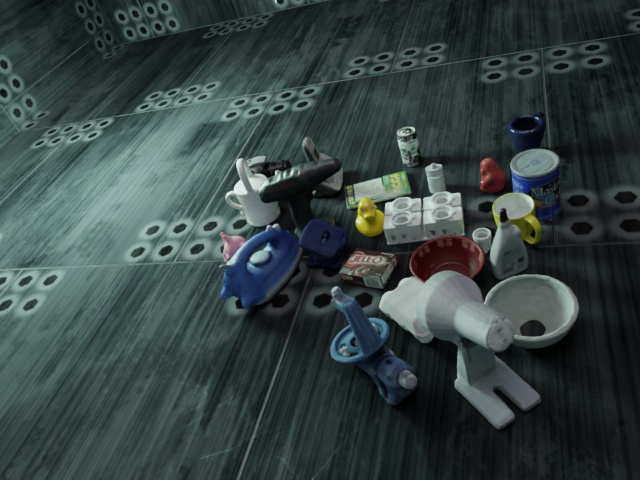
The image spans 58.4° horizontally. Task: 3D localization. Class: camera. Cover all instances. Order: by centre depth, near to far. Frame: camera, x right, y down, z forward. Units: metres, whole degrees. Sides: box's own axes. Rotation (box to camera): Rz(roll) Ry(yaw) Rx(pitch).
[{"bbox_3d":[-0.158,-0.198,1.730,0.136,0.101,0.143,-11,38,11],"label":"camera"}]

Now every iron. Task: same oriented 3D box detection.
[{"bbox_3d":[-0.141,0.041,1.398,0.118,0.142,0.259,15,50,37],"label":"iron"}]

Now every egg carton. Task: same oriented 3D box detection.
[{"bbox_3d":[0.199,0.142,1.180,0.107,0.069,0.149,-35,40,-19],"label":"egg carton"}]

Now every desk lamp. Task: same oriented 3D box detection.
[{"bbox_3d":[0.271,0.177,0.987,0.118,0.214,0.202,-31,39,-13],"label":"desk lamp"}]

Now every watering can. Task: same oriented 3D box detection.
[{"bbox_3d":[-0.180,-0.145,1.599,0.173,0.194,0.100,-28,38,-10],"label":"watering can"}]

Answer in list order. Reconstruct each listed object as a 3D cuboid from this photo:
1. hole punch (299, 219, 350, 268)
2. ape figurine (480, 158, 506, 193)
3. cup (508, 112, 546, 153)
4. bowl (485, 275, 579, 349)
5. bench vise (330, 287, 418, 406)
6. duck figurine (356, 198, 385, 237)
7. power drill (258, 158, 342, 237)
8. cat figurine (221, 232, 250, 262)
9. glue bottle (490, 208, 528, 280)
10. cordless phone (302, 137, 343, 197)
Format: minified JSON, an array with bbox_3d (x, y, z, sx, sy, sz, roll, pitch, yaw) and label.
[{"bbox_3d":[0.013,0.005,1.414,0.100,0.091,0.109,2,43,26],"label":"hole punch"},{"bbox_3d":[0.425,-0.167,1.437,0.075,0.092,0.078,19,52,39],"label":"ape figurine"},{"bbox_3d":[0.554,-0.276,1.510,0.118,0.095,0.091,-40,42,-24],"label":"cup"},{"bbox_3d":[0.398,0.147,1.081,0.167,0.075,0.167,-12,38,10],"label":"bowl"},{"bbox_3d":[0.099,0.183,1.051,0.206,0.220,0.122,13,49,36],"label":"bench vise"},{"bbox_3d":[0.123,-0.070,1.459,0.077,0.086,0.104,-18,38,3],"label":"duck figurine"},{"bbox_3d":[-0.032,-0.105,1.472,0.229,0.209,0.075,-9,39,14],"label":"power drill"},{"bbox_3d":[-0.221,0.021,1.477,0.067,0.118,0.127,-33,39,-16],"label":"cat figurine"},{"bbox_3d":[0.385,0.003,1.181,0.078,0.173,0.037,-22,38,-2],"label":"glue bottle"},{"bbox_3d":[0.000,-0.228,1.626,0.094,0.185,0.147,-11,39,12],"label":"cordless phone"}]
